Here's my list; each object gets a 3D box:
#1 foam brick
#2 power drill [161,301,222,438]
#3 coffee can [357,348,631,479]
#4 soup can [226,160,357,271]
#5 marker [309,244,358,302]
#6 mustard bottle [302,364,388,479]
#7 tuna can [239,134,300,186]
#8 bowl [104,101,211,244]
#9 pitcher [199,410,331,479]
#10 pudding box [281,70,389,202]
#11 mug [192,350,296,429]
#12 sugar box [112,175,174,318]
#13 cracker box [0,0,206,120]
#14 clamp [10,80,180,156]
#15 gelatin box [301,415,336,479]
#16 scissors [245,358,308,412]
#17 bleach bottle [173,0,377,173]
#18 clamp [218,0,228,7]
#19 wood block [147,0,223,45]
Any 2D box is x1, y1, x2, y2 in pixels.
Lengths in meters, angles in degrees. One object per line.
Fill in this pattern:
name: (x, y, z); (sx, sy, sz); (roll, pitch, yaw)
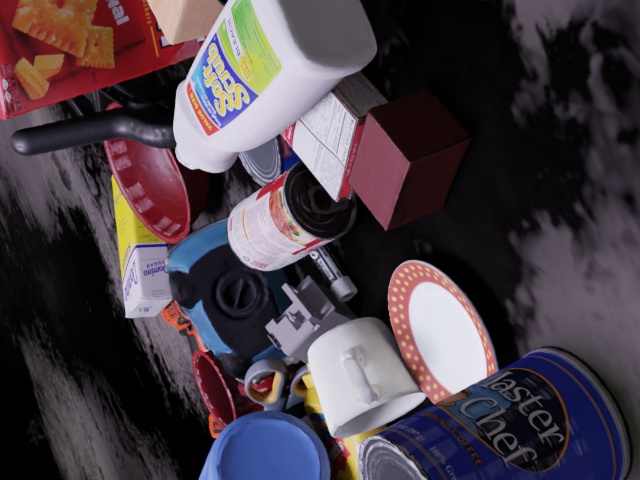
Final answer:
foam brick: (0.058, -0.054, 0.722); (0.051, 0.052, 0.078); (55, 152, 25)
power drill: (-0.117, 0.130, 1.215); (0.187, 0.057, 0.185); (69, 159, 3)
coffee can: (0.110, 0.142, 0.678); (0.103, 0.140, 0.103); (44, 146, 40)
soup can: (-0.025, -0.018, 0.877); (0.102, 0.068, 0.068); (-29, 84, 53)
marker: (-0.006, 0.001, 0.933); (0.121, 0.020, 0.020); (57, 153, 21)
mustard bottle: (0.033, 0.183, 0.959); (0.191, 0.058, 0.096); (66, 160, 5)
tuna can: (-0.043, -0.090, 0.915); (0.086, 0.033, 0.086); (44, 146, 40)
bowl: (-0.163, -0.079, 1.122); (0.162, 0.055, 0.162); (38, 143, 35)
pitcher: (-0.054, 0.255, 1.014); (0.149, 0.145, 0.243); (24, 154, 3)
pudding box: (0.004, -0.099, 0.810); (0.114, 0.039, 0.090); (51, 147, 27)
mug: (-0.071, 0.142, 1.102); (0.117, 0.081, 0.093); (-13, 99, 65)
sugar box: (-0.207, -0.005, 1.234); (0.093, 0.048, 0.176); (140, 127, -63)
cracker box: (-0.208, -0.216, 0.927); (0.072, 0.213, 0.164); (29, 135, 51)
clamp: (-0.172, -0.115, 0.999); (0.210, 0.164, 0.036); (10, 128, 21)
gelatin box: (0.005, 0.217, 1.074); (0.089, 0.030, 0.073); (-10, 101, 64)
scissors: (-0.028, 0.165, 1.057); (0.202, 0.096, 0.016); (82, 177, -57)
bleach bottle: (-0.053, -0.110, 0.789); (0.251, 0.068, 0.102); (-41, 68, 57)
clamp: (-0.033, -0.211, 0.709); (0.039, 0.172, 0.120); (63, -165, 3)
wood block: (-0.072, -0.246, 0.778); (0.090, 0.090, 0.206); (62, 155, 15)
